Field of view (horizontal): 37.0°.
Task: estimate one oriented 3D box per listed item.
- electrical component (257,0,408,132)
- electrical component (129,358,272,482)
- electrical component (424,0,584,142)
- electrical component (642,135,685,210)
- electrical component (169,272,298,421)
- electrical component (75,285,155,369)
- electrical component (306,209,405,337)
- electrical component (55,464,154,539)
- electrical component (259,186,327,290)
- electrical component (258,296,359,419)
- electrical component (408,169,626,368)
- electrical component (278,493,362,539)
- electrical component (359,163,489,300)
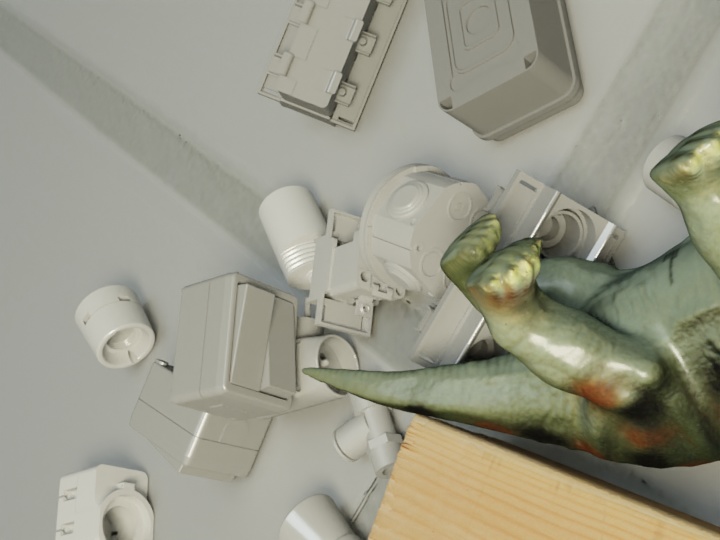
[{"bbox_3d":[-0.019,-0.175,0.792,0.079,0.063,0.121,22,89,5],"label":"electrical component"},{"bbox_3d":[-0.121,0.109,0.784,0.096,0.062,0.061,22,89,45],"label":"electrical component"},{"bbox_3d":[0.092,-0.149,0.691,0.078,0.057,0.113,-24,58,34],"label":"electrical component"},{"bbox_3d":[0.184,-0.045,0.577,0.044,0.044,0.065,-55,41,12],"label":"electrical component"},{"bbox_3d":[-0.078,0.044,0.705,0.061,0.062,0.096,-16,62,39],"label":"electrical component"},{"bbox_3d":[-0.201,0.048,0.889,0.055,0.055,0.047,-51,50,16],"label":"electrical component"},{"bbox_3d":[0.000,0.000,0.718,0.064,0.042,0.081,-17,62,54],"label":"electrical component"},{"bbox_3d":[-0.196,0.199,0.826,0.056,0.050,0.089,-20,60,37],"label":"electrical component"},{"bbox_3d":[-0.040,-0.018,0.772,0.043,0.043,0.081,-44,49,22],"label":"electrical component"},{"bbox_3d":[-0.043,0.057,0.745,0.077,0.043,0.079,-20,60,37],"label":"electrical component"},{"bbox_3d":[0.086,0.010,0.623,0.121,0.079,0.063,-60,23,7],"label":"electrical component"},{"bbox_3d":[-0.015,0.177,0.674,0.065,0.044,0.044,37,100,40],"label":"electrical component"},{"bbox_3d":[0.044,-0.023,0.668,0.051,0.080,0.080,23,90,49],"label":"electrical component"}]
